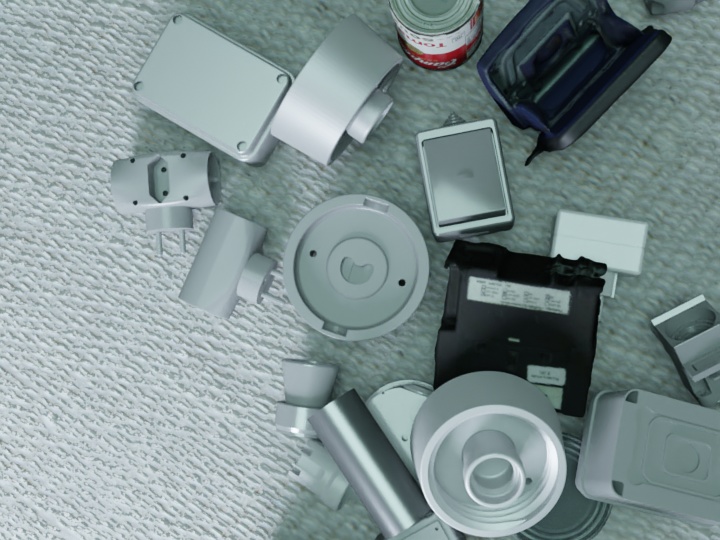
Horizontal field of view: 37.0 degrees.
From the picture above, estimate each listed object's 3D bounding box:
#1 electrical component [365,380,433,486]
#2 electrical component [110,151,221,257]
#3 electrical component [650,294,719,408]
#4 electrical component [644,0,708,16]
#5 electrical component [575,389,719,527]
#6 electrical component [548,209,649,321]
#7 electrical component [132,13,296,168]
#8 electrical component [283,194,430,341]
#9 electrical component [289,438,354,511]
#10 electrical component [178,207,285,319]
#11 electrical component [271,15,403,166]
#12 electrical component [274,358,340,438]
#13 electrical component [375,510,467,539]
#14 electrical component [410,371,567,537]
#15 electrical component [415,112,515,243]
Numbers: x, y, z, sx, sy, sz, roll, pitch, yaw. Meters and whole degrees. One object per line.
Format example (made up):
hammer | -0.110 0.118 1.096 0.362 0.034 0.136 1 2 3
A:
electrical component | 0.035 0.123 0.805 0.080 0.051 0.080 0 87 7
electrical component | -0.150 -0.050 0.841 0.077 0.043 0.079 -5 86 7
electrical component | 0.247 0.060 0.773 0.042 0.081 0.063 -28 113 6
electrical component | 0.245 -0.216 0.804 0.062 0.043 0.043 -10 86 5
electrical component | 0.216 0.133 0.759 0.113 0.057 0.078 16 76 -12
electrical component | 0.172 -0.001 0.798 0.066 0.047 0.076 9 89 7
electrical component | -0.109 -0.139 0.835 0.113 0.057 0.078 31 91 8
electrical component | 0.000 0.000 0.811 0.108 0.060 0.108 0 86 6
electrical component | -0.026 0.154 0.817 0.046 0.040 0.040 31 91 14
electrical component | -0.090 0.002 0.831 0.079 0.043 0.077 23 90 8
electrical component | -0.010 -0.127 0.800 0.060 0.108 0.108 36 91 2
electrical component | -0.041 0.097 0.819 0.045 0.045 0.055 7 88 7
electrical component | 0.058 0.227 0.791 0.062 0.061 0.096 -30 84 5
electrical component | 0.089 0.130 0.737 0.108 0.060 0.108 0 106 0
electrical component | 0.078 -0.073 0.806 0.062 0.061 0.096 -10 85 6
